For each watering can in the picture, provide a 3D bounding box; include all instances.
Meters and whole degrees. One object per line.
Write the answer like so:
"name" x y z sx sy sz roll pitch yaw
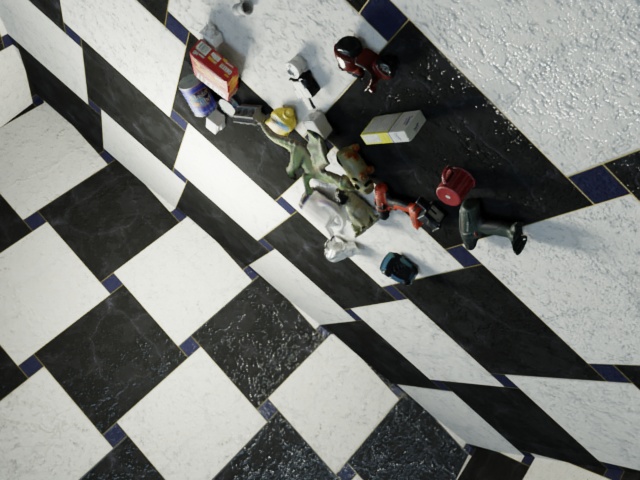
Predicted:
"watering can" 0.007 -0.110 2.188 0.225 0.105 0.343 39 163 3

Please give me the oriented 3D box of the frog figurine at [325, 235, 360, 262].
"frog figurine" 0.106 0.053 2.330 0.160 0.122 0.137 20 -175 18

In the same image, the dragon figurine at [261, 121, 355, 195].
"dragon figurine" -0.041 -0.306 1.782 0.410 0.124 0.239 47 148 -2
